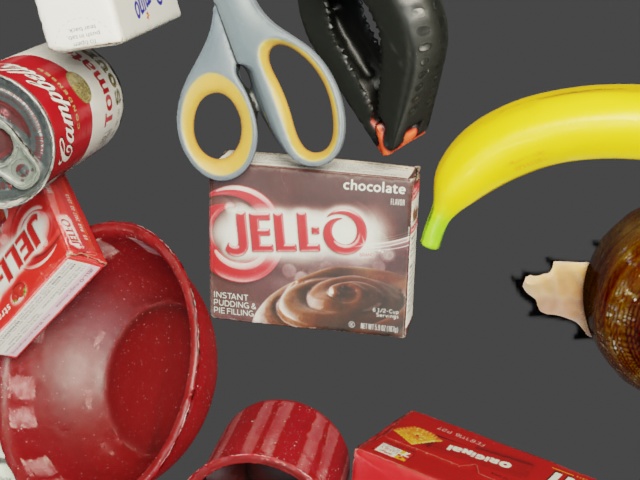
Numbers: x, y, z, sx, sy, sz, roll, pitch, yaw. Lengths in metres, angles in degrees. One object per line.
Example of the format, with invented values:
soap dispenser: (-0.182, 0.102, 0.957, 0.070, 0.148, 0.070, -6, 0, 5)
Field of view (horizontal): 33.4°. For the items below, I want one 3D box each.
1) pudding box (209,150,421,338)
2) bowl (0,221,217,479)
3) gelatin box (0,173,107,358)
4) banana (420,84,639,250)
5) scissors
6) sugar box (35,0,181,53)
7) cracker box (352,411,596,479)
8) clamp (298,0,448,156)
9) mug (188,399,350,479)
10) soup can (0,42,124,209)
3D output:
pudding box: (-0.004, 0.001, 0.582, 0.113, 0.039, 0.090, 4, 110, 9)
bowl: (-0.110, 0.073, 0.595, 0.162, 0.055, 0.162, -12, 70, 36)
gelatin box: (-0.168, 0.011, 0.602, 0.089, 0.030, 0.073, -44, 56, 21)
banana: (0.141, -0.045, 0.538, 0.198, 0.037, 0.069, -9, 112, 18)
scissors: (-0.060, -0.118, 0.544, 0.096, 0.016, 0.202, -32, 90, 15)
sugar box: (-0.118, -0.184, 0.510, 0.048, 0.093, 0.176, -5, 108, 13)
cracker box: (0.096, 0.224, 0.600, 0.164, 0.071, 0.214, 16, 113, 31)
clamp: (0.009, -0.142, 0.508, 0.165, 0.036, 0.210, 29, 142, 46)
mug: (-0.032, 0.155, 0.619, 0.093, 0.081, 0.117, 22, 111, 2)
soup can: (-0.150, -0.063, 0.554, 0.068, 0.102, 0.068, 3, 110, 9)
